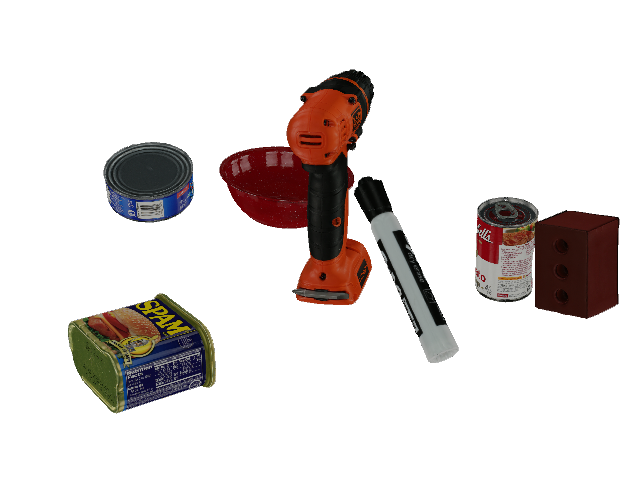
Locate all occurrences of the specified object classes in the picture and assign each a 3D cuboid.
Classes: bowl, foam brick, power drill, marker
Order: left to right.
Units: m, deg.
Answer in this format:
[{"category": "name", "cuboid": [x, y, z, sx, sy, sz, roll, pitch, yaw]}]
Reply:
[{"category": "bowl", "cuboid": [-0.042, -0.058, 1.277, 0.162, 0.055, 0.162, 5, 27, -2]}, {"category": "power drill", "cuboid": [0.014, -0.050, 0.952, 0.057, 0.188, 0.184, 3, 22, 15]}, {"category": "marker", "cuboid": [0.048, 0.014, 0.626, 0.020, 0.121, 0.020, -19, -23, -9]}, {"category": "foam brick", "cuboid": [0.214, 0.019, 0.892, 0.053, 0.078, 0.051, 11, 22, 43]}]

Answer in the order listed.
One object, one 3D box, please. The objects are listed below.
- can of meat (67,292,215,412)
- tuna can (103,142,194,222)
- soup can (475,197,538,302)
[{"category": "can of meat", "cuboid": [-0.146, 0.090, 0.861, 0.083, 0.057, 0.102, -15, 26, -31]}, {"category": "tuna can", "cuboid": [-0.165, -0.056, 1.035, 0.086, 0.034, 0.086, 1, 43, -1]}, {"category": "soup can", "cuboid": [0.212, 0.011, 1.220, 0.068, 0.102, 0.068, -2, 30, 1]}]
